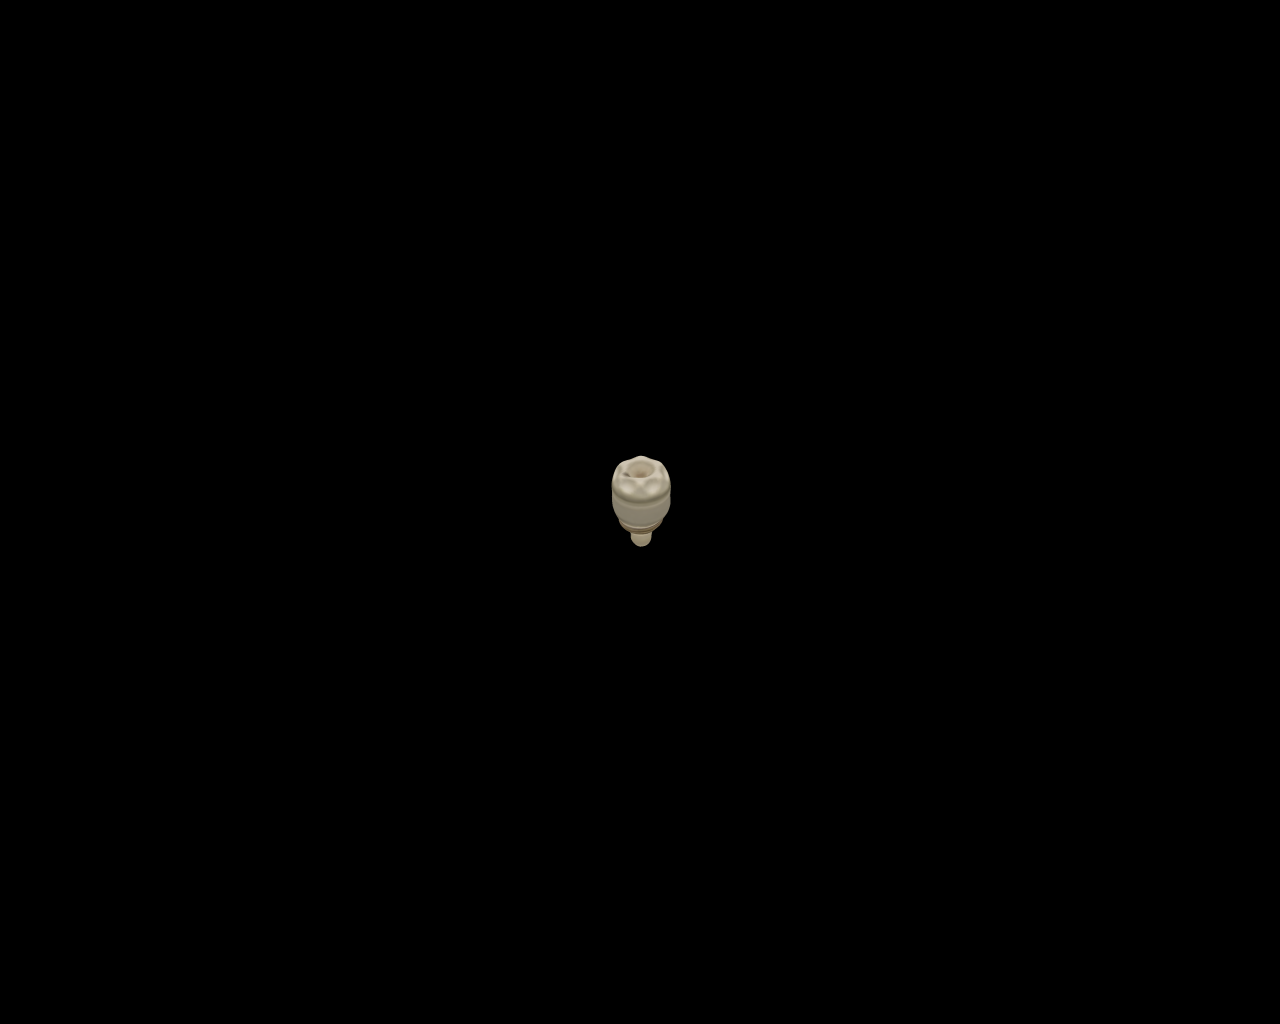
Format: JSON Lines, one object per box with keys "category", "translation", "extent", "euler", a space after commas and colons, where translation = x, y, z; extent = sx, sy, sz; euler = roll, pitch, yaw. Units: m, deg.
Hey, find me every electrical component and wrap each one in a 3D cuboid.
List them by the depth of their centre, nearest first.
{"category": "electrical component", "translation": [0.001, -0.003, 0.650], "extent": [0.035, 0.061, 0.035], "euler": [0, 40, 0]}
